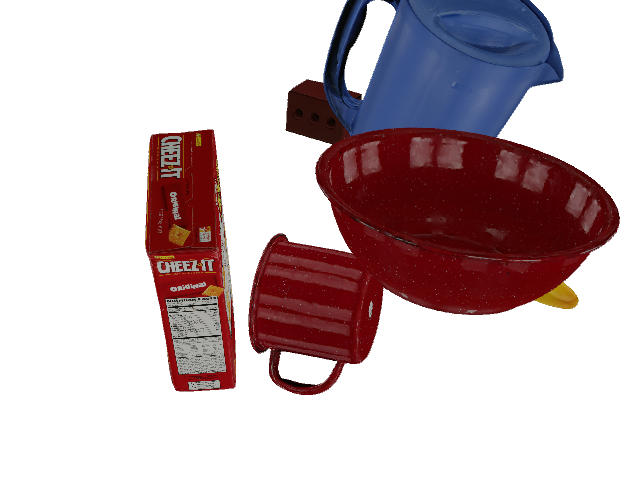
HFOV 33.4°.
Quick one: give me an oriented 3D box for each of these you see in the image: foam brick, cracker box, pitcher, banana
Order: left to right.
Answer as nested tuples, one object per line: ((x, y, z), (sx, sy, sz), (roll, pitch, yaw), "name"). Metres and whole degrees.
((-0.128, 0.023, 1.063), (0.072, 0.164, 0.214), (-5, -43, -3), "cracker box")
((0.004, -0.154, 1.279), (0.078, 0.053, 0.051), (18, 32, 21), "foam brick")
((0.085, -0.113, 0.941), (0.144, 0.149, 0.243), (-9, -37, -31), "pitcher")
((0.167, 0.036, 1.106), (0.198, 0.037, 0.069), (8, 38, 11), "banana")

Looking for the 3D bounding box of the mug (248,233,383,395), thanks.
((-0.003, 0.058, 0.801), (0.081, 0.117, 0.093), (10, -13, 15), "mug")

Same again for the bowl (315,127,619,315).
((0.074, -0.006, 0.577), (0.162, 0.055, 0.162), (6, 27, -3), "bowl")
